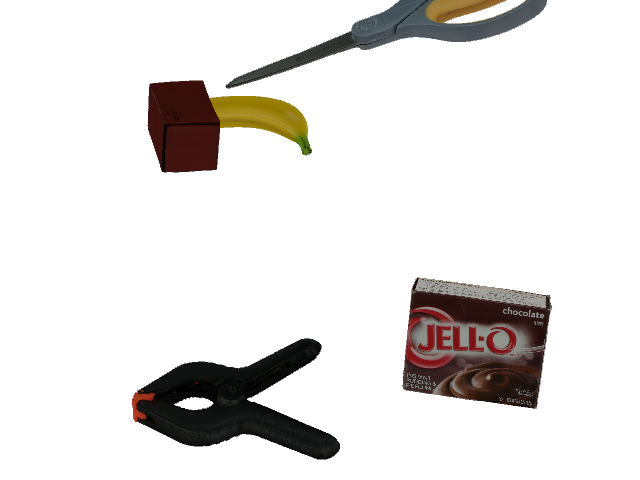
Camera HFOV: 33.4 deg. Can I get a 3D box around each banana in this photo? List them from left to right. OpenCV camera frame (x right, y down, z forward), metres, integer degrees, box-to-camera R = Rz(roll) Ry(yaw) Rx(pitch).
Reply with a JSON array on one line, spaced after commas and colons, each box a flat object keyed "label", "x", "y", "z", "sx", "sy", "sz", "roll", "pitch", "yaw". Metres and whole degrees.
[{"label": "banana", "x": -0.096, "y": -0.141, "z": 1.235, "sx": 0.198, "sy": 0.037, "sz": 0.069, "roll": 8, "pitch": 41, "yaw": 17}]

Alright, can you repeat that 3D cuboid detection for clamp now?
[{"label": "clamp", "x": -0.069, "y": 0.127, "z": 0.895, "sx": 0.171, "sy": 0.039, "sz": 0.120, "roll": 6, "pitch": 37, "yaw": -4}]

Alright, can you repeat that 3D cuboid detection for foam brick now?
[{"label": "foam brick", "x": -0.126, "y": -0.105, "z": 0.974, "sx": 0.053, "sy": 0.051, "sz": 0.078, "roll": -5, "pitch": 38, "yaw": -17}]

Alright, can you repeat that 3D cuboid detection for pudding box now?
[{"label": "pudding box", "x": 0.127, "y": 0.083, "z": 0.873, "sx": 0.113, "sy": 0.090, "sz": 0.039, "roll": 6, "pitch": 21, "yaw": 8}]

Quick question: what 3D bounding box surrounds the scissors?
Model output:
[{"label": "scissors", "x": 0.040, "y": -0.144, "z": 0.666, "sx": 0.202, "sy": 0.096, "sz": 0.016, "roll": -7, "pitch": -41, "yaw": 21}]
